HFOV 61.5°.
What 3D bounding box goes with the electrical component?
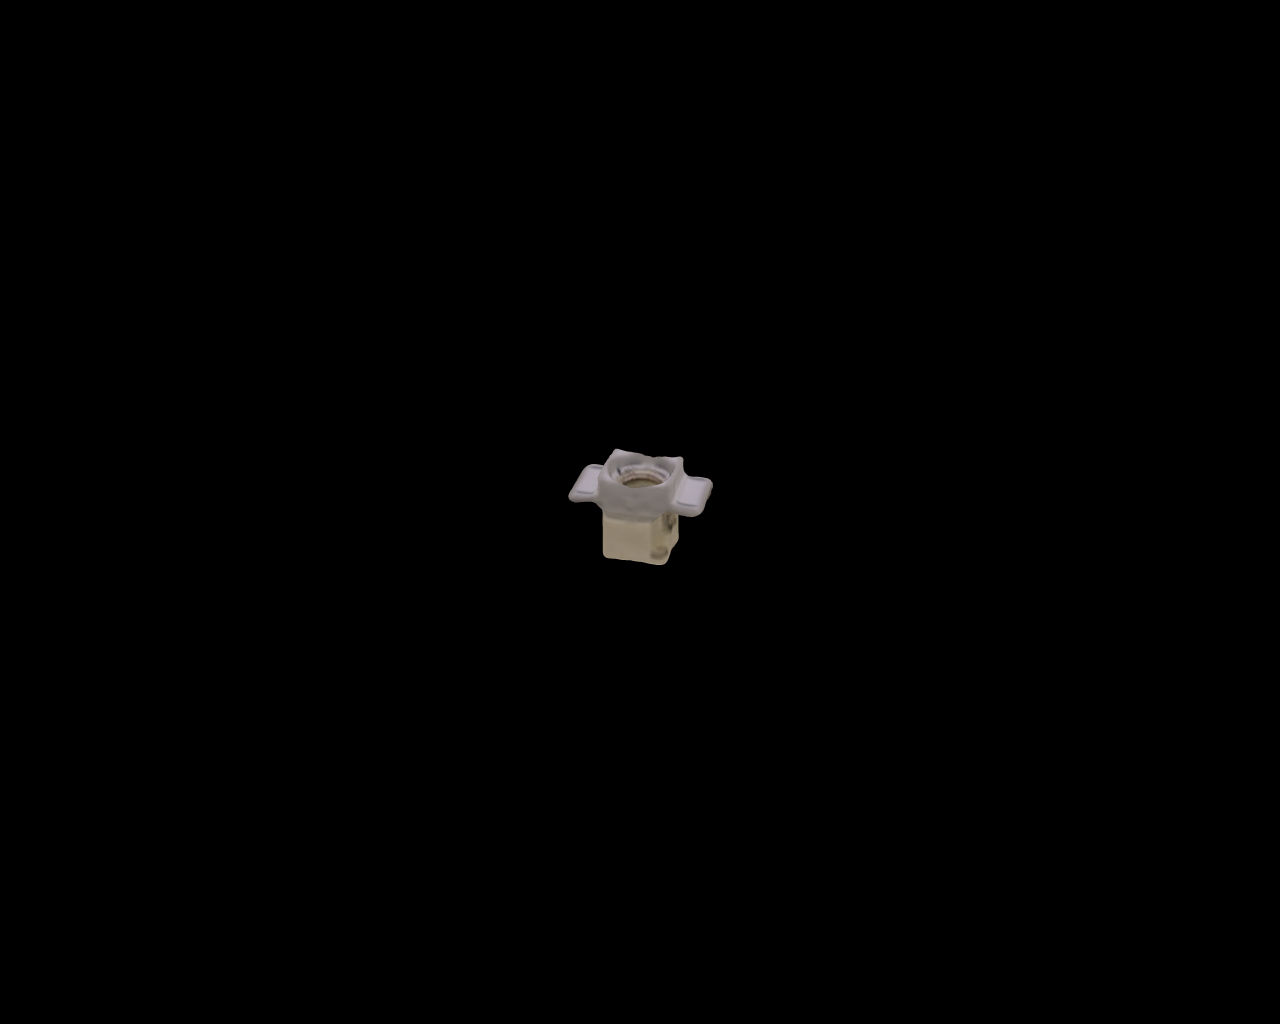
[{"bbox_3d":[0.001,-0.003,0.650,0.081,0.063,0.042,8,32,14],"label":"electrical component"}]
